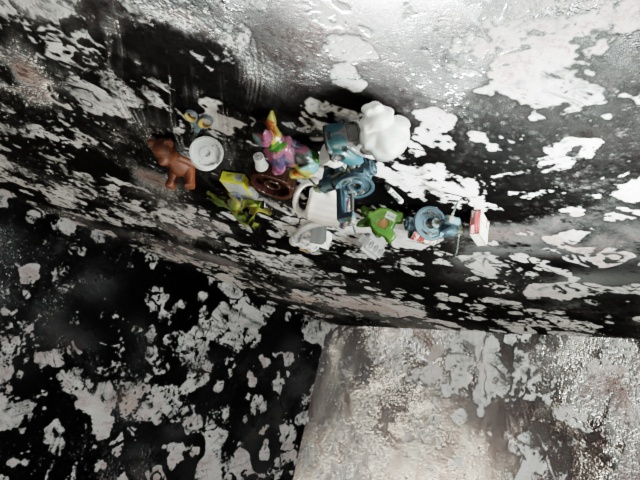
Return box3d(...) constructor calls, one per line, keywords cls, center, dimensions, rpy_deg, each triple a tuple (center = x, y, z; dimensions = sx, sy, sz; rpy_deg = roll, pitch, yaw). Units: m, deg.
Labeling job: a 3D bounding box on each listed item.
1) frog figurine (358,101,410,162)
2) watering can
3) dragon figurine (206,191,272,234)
box3d(cls="frog figurine", center=(0.162, -0.277, 1.290), dimensions=(0.138, 0.125, 0.156), rpy_deg=(-19, 150, -6))
box3d(cls="watering can", center=(0.006, -0.095, 1.884), dimensions=(0.224, 0.106, 0.339), rpy_deg=(15, 142, 3))
box3d(cls="dragon figurine", center=(-0.333, -0.128, 1.959), dimensions=(0.244, 0.124, 0.404), rpy_deg=(16, 165, 23))
